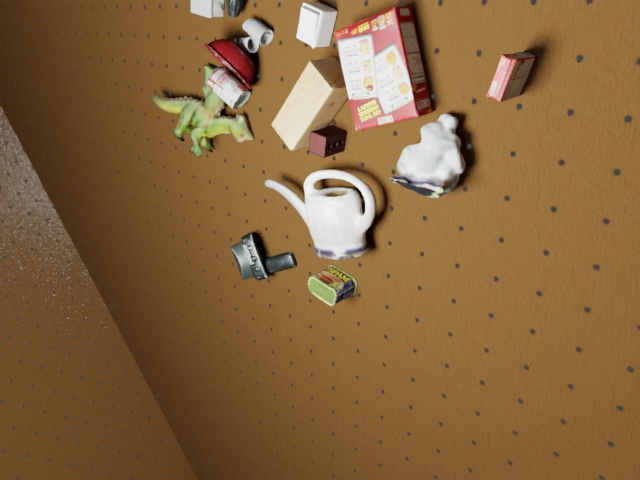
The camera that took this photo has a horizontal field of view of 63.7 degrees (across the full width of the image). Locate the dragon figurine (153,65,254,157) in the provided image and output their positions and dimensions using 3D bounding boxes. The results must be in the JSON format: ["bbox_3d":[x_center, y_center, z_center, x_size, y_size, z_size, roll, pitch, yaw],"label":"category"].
[{"bbox_3d":[-0.347,-0.400,1.522,0.415,0.123,0.239,45,115,20],"label":"dragon figurine"}]

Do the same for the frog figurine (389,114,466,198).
[{"bbox_3d":[0.229,-0.171,1.039,0.138,0.121,0.160,15,81,50],"label":"frog figurine"}]

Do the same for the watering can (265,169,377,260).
[{"bbox_3d":[0.004,-0.064,1.281,0.348,0.105,0.222,4,110,43],"label":"watering can"}]
